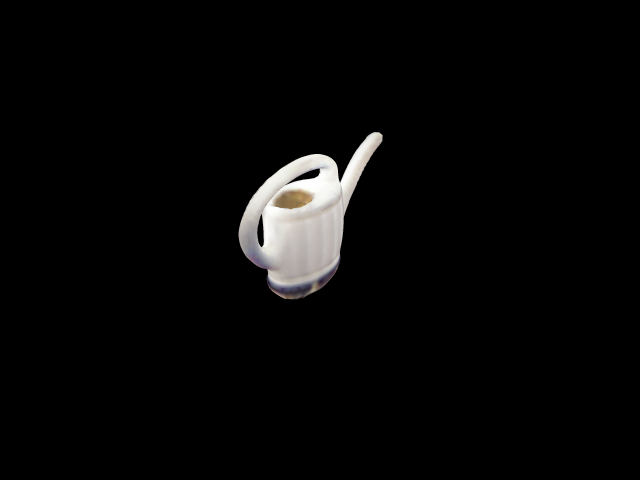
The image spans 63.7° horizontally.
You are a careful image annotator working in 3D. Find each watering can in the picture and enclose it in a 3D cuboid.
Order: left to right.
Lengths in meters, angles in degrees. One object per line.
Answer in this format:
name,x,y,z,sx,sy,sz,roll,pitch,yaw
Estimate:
watering can,0.003,-0.043,0.850,0.105,0.219,0.353,22,38,33
